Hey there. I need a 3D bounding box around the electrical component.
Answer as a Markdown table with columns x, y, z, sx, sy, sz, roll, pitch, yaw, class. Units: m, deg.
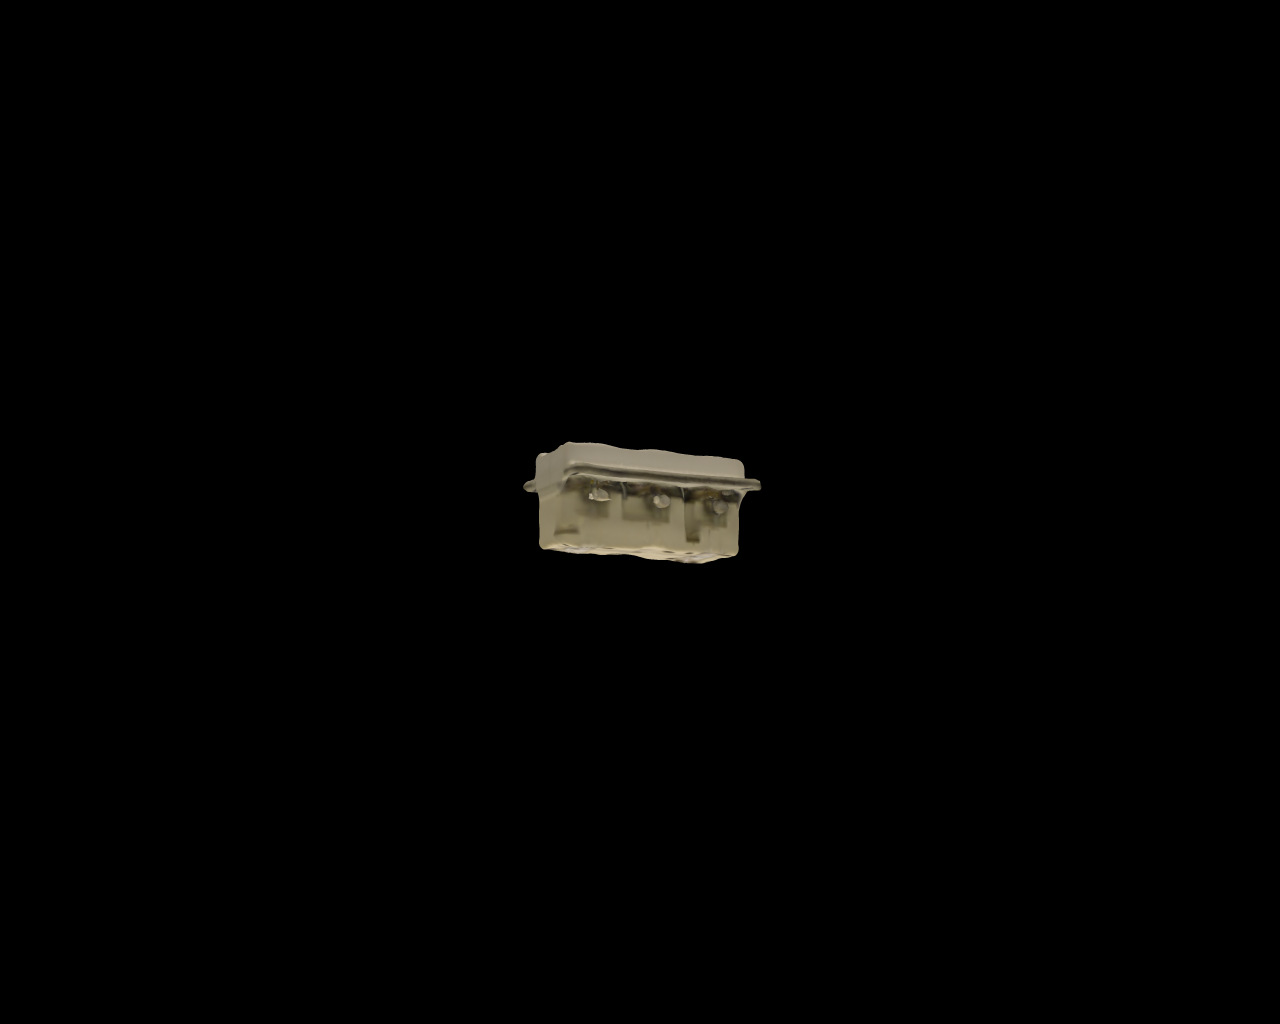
| x | y | z | sx | sy | sz | roll | pitch | yaw | class |
| --- | --- | --- | --- | --- | --- | --- | --- | --- | --- |
| 0.001 | -0.003 | 0.650 | 0.121 | 0.063 | 0.078 | 5 | -11 | -28 | electrical component |
